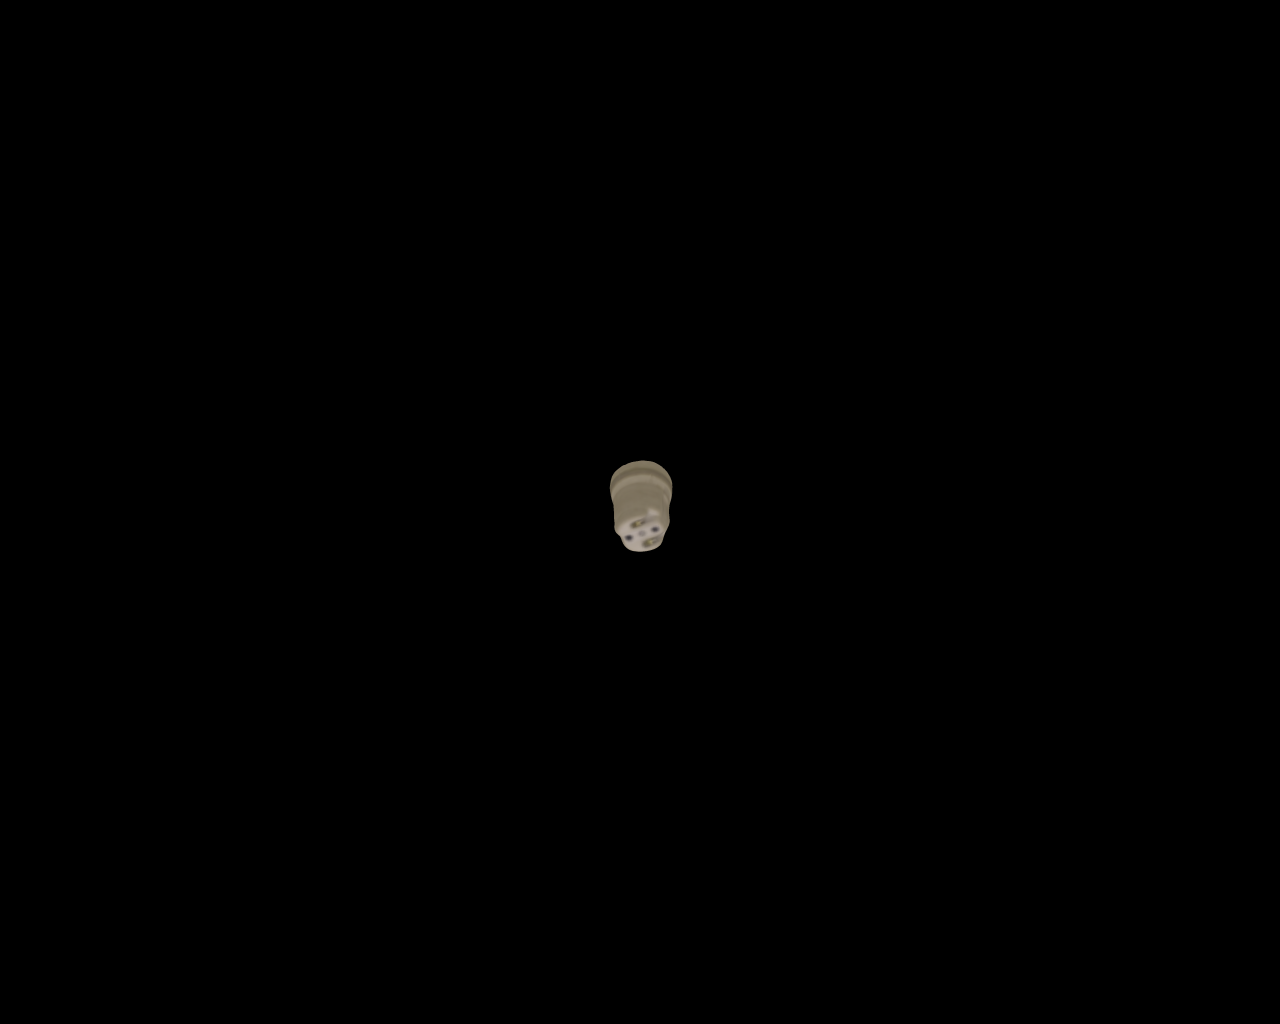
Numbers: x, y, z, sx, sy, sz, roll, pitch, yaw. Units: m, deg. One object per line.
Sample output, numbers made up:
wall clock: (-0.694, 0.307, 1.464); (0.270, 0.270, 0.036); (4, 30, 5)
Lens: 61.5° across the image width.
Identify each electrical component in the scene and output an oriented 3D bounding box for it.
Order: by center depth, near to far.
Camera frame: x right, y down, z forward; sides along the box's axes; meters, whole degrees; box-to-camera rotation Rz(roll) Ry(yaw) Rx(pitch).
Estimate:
electrical component: (0.001, -0.003, 0.650); (0.040, 0.046, 0.040); (0, -44, 0)
